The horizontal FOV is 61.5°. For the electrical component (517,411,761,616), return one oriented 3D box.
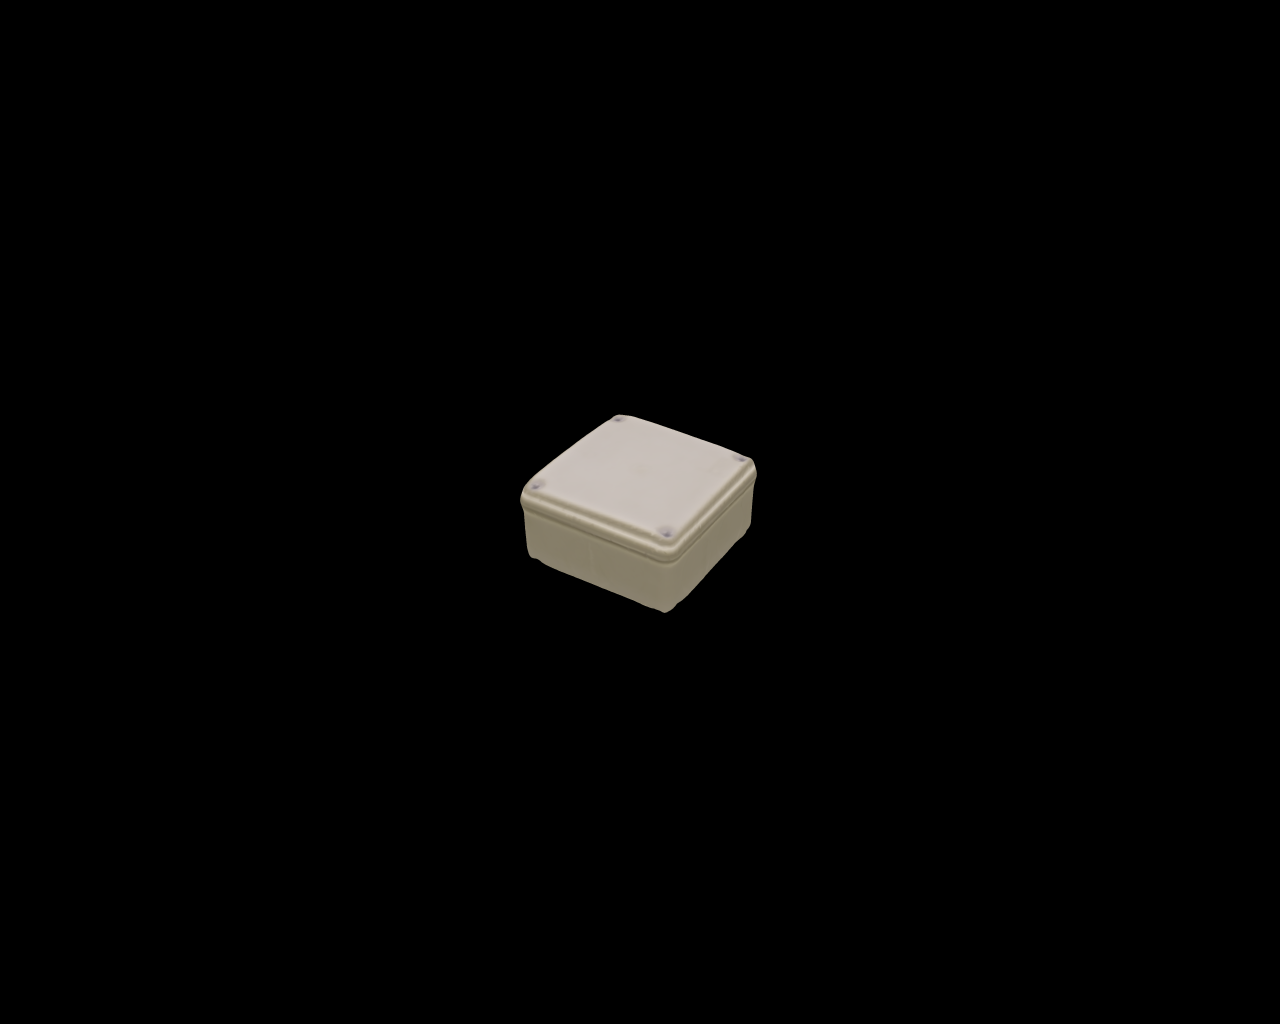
[{"bbox_3d":[0.001,-0.003,0.650,0.109,0.056,0.109,21,41,26],"label":"electrical component"}]
